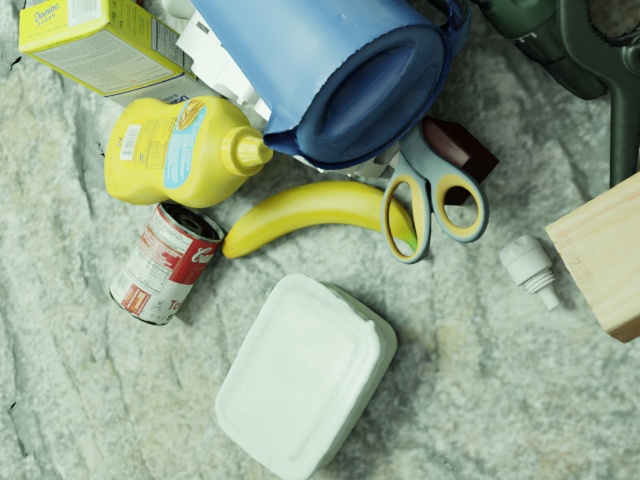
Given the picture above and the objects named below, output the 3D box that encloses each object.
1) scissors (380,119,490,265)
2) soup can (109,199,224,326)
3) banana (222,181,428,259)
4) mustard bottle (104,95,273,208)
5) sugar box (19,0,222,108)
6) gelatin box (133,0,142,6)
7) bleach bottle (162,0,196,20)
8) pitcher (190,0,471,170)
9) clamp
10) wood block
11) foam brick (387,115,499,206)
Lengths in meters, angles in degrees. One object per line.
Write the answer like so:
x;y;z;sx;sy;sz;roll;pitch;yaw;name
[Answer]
0.086;-0.080;0.821;0.096;0.016;0.202;4;93;27;scissors
-0.144;0.021;0.994;0.068;0.068;0.102;40;107;21;soup can
-0.002;-0.017;0.940;0.198;0.037;0.069;0;89;26;banana
-0.109;-0.076;0.920;0.192;0.058;0.096;5;76;47;mustard bottle
-0.172;-0.163;0.947;0.093;0.176;0.048;-10;74;25;sugar box
-0.200;-0.215;1.020;0.030;0.073;0.089;-14;84;26;gelatin box
-0.161;-0.292;0.987;0.251;0.102;0.068;59;142;14;bleach bottle
-0.013;-0.183;0.806;0.243;0.148;0.145;52;122;27;pitcher
0.231;-0.130;0.778;0.210;0.036;0.165;41;114;-15;clamp
0.278;-0.018;0.754;0.206;0.090;0.090;-32;69;15;wood block
0.101;-0.063;0.867;0.051;0.078;0.053;45;110;19;foam brick
